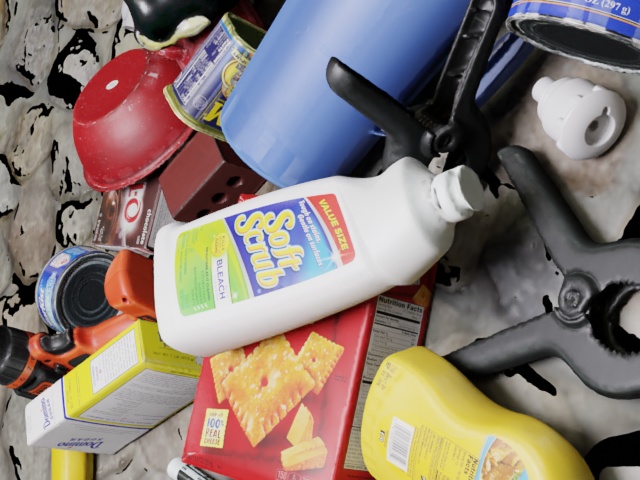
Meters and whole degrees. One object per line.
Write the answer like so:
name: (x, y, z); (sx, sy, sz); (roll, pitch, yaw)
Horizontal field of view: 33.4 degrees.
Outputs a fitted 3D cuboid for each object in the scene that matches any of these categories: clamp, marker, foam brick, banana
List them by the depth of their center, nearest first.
clamp: (0.160, 0.028, 0.644); (0.210, 0.036, 0.164); (12, 89, 50)
clamp: (0.063, -0.073, 0.690); (0.039, 0.120, 0.171); (-119, 16, -48)
marker: (-0.083, 0.206, 0.856); (0.121, 0.020, 0.020); (20, 93, 47)
foam brick: (-0.093, -0.054, 0.919); (0.078, 0.052, 0.051); (-45, 50, 28)
banana: (-0.244, 0.190, 1.015); (0.070, 0.037, 0.198); (-26, 60, 38)

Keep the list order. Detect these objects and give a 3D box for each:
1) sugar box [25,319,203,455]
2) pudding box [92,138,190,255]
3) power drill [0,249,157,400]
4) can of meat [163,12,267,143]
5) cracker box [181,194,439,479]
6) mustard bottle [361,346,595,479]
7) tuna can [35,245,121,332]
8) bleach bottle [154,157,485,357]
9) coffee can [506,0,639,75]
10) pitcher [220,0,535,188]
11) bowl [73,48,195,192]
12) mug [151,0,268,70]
sugar box: (-0.167, 0.130, 0.913); (0.177, 0.093, 0.048); (-33, 55, 35)
pudding box: (-0.164, -0.043, 0.999); (0.090, 0.039, 0.113); (3, 80, 47)
power drill: (-0.207, 0.078, 0.918); (0.188, 0.184, 0.057); (-29, 55, 27)
can of meat: (-0.062, -0.127, 0.874); (0.084, 0.101, 0.057); (-49, 48, 21)
cracker box: (-0.009, 0.077, 0.780); (0.164, 0.072, 0.213); (5, 82, 46)
mustard bottle: (0.108, 0.146, 0.640); (0.192, 0.058, 0.096); (30, 121, 42)
tuna can: (-0.219, 0.049, 0.996); (0.034, 0.086, 0.086); (15, 89, 45)
bleach bottle: (-0.005, 0.001, 0.704); (0.251, 0.068, 0.102); (-23, 60, 36)
coffee can: (0.182, -0.181, 0.636); (0.103, 0.102, 0.140); (21, 94, 47)
pitcher: (0.039, -0.142, 0.765); (0.243, 0.144, 0.149); (-52, 25, 27)
bowl: (-0.175, -0.124, 0.982); (0.162, 0.055, 0.162); (-26, 40, 24)
mug: (-0.101, -0.178, 0.923); (0.081, 0.117, 0.093); (60, 140, 32)
